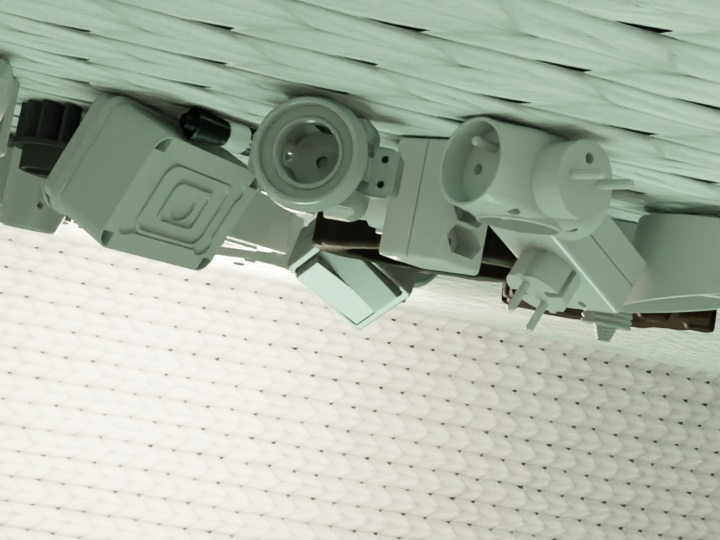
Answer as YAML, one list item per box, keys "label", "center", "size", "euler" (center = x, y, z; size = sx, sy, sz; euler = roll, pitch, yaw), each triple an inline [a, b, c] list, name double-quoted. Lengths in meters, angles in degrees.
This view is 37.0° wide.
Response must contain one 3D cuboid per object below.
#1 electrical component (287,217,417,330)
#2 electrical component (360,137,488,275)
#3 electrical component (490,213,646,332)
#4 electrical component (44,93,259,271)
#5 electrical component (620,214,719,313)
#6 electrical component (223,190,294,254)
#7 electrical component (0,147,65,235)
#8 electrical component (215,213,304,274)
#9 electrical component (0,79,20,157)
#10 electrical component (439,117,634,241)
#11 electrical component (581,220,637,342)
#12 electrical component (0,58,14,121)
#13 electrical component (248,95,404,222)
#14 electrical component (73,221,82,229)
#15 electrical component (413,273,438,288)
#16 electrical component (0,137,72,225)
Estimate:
- label: "electrical component"
  center: [0.000, 0.000, 0.831]
  size: [0.096, 0.061, 0.062]
  euler: [42, 123, -18]
- label: "electrical component"
  center: [0.029, -0.037, 0.599]
  size: [0.077, 0.065, 0.047]
  euler: [8, 175, 35]
- label: "electrical component"
  center: [0.108, -0.001, 0.609]
  size: [0.083, 0.075, 0.047]
  euler: [45, 159, -29]
- label: "electrical component"
  center: [-0.124, -0.052, 0.654]
  size: [0.057, 0.078, 0.113]
  euler: [38, -171, 26]
- label: "electrical component"
  center: [0.208, 0.001, 0.648]
  size: [0.099, 0.064, 0.099]
  euler: [11, 176, 1]
- label: "electrical component"
  center: [-0.125, -0.053, 0.863]
  size: [0.109, 0.056, 0.109]
  euler: [9, 175, 33]
- label: "electrical component"
  center: [-0.240, -0.066, 0.839]
  size: [0.044, 0.077, 0.079]
  euler: [9, 176, 20]
- label: "electrical component"
  center: [-0.099, -0.035, 1.011]
  size: [0.096, 0.061, 0.062]
  euler: [7, 174, 41]
- label: "electrical component"
  center: [-0.257, -0.100, 0.622]
  size: [0.076, 0.047, 0.083]
  euler: [8, 175, 35]
- label: "electrical component"
  center: [0.091, -0.042, 0.508]
  size: [0.077, 0.044, 0.079]
  euler: [14, 175, -36]
- label: "electrical component"
  center: [0.174, 0.009, 0.738]
  size: [0.043, 0.081, 0.043]
  euler: [11, 176, 1]
- label: "electrical component"
  center: [-0.219, -0.099, 0.568]
  size: [0.062, 0.048, 0.048]
  euler: [22, 171, -33]
- label: "electrical component"
  center: [-0.021, -0.055, 0.538]
  size: [0.078, 0.058, 0.057]
  euler: [11, 179, 11]
- label: "electrical component"
  center: [-0.196, -0.059, 0.938]
  size: [0.096, 0.061, 0.062]
  euler: [12, 176, -10]
- label: "electrical component"
  center: [0.038, -0.013, 0.951]
  size: [0.078, 0.058, 0.057]
  euler: [-9, -177, -26]
- label: "electrical component"
  center: [-0.295, -0.080, 0.916]
  size: [0.108, 0.060, 0.108]
  euler: [11, 176, 1]
